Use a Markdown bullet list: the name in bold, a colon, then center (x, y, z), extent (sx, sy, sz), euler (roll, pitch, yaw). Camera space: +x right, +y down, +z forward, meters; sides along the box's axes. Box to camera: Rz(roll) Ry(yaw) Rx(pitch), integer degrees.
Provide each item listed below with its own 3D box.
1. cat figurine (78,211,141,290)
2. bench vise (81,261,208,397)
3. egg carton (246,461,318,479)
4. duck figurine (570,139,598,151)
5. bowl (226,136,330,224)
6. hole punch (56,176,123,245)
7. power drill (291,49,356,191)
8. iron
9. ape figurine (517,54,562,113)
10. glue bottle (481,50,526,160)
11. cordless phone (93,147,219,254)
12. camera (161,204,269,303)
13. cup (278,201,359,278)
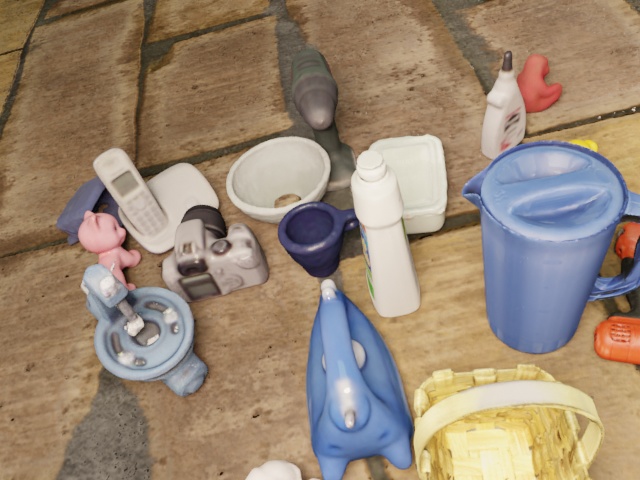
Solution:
- **cat figurine**: center (-0.328, 0.015, 0.867), extent (0.067, 0.118, 0.127), euler (-13, 49, 4)
- **bench vise**: center (-0.253, 0.096, 0.711), extent (0.206, 0.220, 0.121), euler (12, 55, 24)
- **egg carton**: center (-0.053, 0.305, 0.583), extent (0.107, 0.069, 0.150), euler (19, 58, 28)
- **duck figurine**: center (0.351, -0.098, 0.803), extent (0.105, 0.086, 0.077), euler (-38, 52, -17)
- **bowl**: center (-0.059, -0.083, 0.905), extent (0.167, 0.075, 0.167), euler (-7, 50, 9)
- **hole punch**: center (-0.386, -0.055, 0.958), extent (0.101, 0.091, 0.109), euler (4, 52, 18)
- **power drill**: center (0.006, -0.180, 0.881), extent (0.075, 0.209, 0.229), euler (-15, 49, 3)
- **iron**: center (0.026, 0.132, 0.659), extent (0.118, 0.142, 0.258), euler (-14, 49, 3)
- **ape figurine**: center (0.352, -0.260, 0.934), extent (0.076, 0.092, 0.077), euler (-26, 49, -7)
- **glue bottle**: center (0.275, -0.204, 0.853), extent (0.078, 0.173, 0.037), euler (-40, 52, -18)
- **cordless phone**: center (-0.251, -0.082, 0.882), extent (0.148, 0.185, 0.093), euler (-42, 53, -19)
- **camera**: center (-0.159, 0.004, 0.843), extent (0.143, 0.101, 0.136), euler (-14, 49, 3)
- **cup**: center (0.007, 0.003, 0.803), extent (0.118, 0.095, 0.091), euler (-20, 49, -2)
